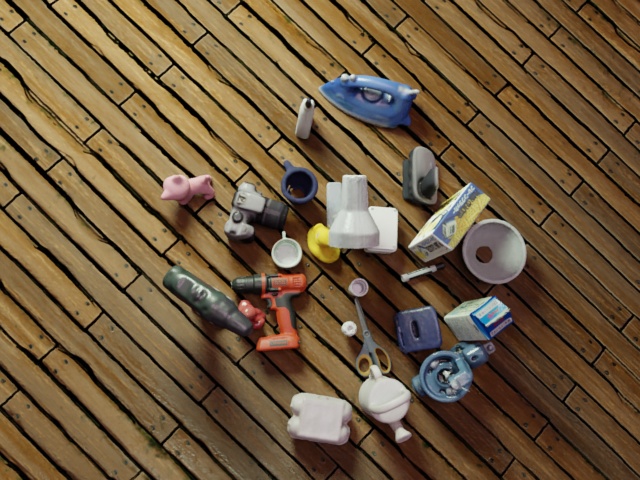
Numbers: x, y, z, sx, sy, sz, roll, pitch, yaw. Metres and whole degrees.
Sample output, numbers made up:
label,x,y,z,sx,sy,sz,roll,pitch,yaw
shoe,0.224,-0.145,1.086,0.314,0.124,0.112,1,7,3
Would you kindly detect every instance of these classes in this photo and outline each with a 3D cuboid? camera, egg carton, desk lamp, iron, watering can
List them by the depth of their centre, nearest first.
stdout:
label,x,y,z,sx,sy,sz,roll,pitch,yaw
watering can,0.160,0.375,1.317,0.101,0.194,0.173,-43,87,-11
egg carton,0.000,0.422,1.354,0.150,0.069,0.107,9,79,-5
desk lamp,0.072,-0.064,1.371,0.118,0.213,0.203,-1,80,-7
camera,-0.151,-0.060,1.402,0.137,0.100,0.143,17,79,-4
iron,0.127,-0.381,1.468,0.258,0.141,0.119,13,79,-4

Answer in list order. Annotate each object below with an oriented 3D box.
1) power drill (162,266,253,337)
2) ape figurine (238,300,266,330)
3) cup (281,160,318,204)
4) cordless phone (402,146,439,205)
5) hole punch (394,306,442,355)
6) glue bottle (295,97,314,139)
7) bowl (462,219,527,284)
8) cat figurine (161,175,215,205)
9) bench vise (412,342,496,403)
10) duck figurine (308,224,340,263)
label,x,y,z,sx,sy,sz,roll,pitch,yaw
power drill,-0.246,0.145,1.301,0.229,0.208,0.076,34,78,0
ape figurine,-0.169,0.179,1.364,0.076,0.092,0.078,-21,83,-9
cup,-0.061,-0.137,1.428,0.092,0.095,0.118,-30,85,-10
cordless phone,0.269,-0.171,1.427,0.094,0.185,0.147,-2,81,-7
hole punch,0.239,0.222,1.405,0.101,0.091,0.109,-10,82,-8
glue bottle,-0.034,-0.315,1.422,0.037,0.173,0.078,9,79,-5
bowl,0.436,0.034,1.469,0.167,0.074,0.167,1,80,-6
cat figurine,-0.322,-0.131,1.385,0.128,0.117,0.067,-17,83,-9
bench vise,0.321,0.293,1.337,0.121,0.219,0.207,42,78,2
duck figurine,0.013,0.005,1.418,0.077,0.086,0.104,-28,85,-10
